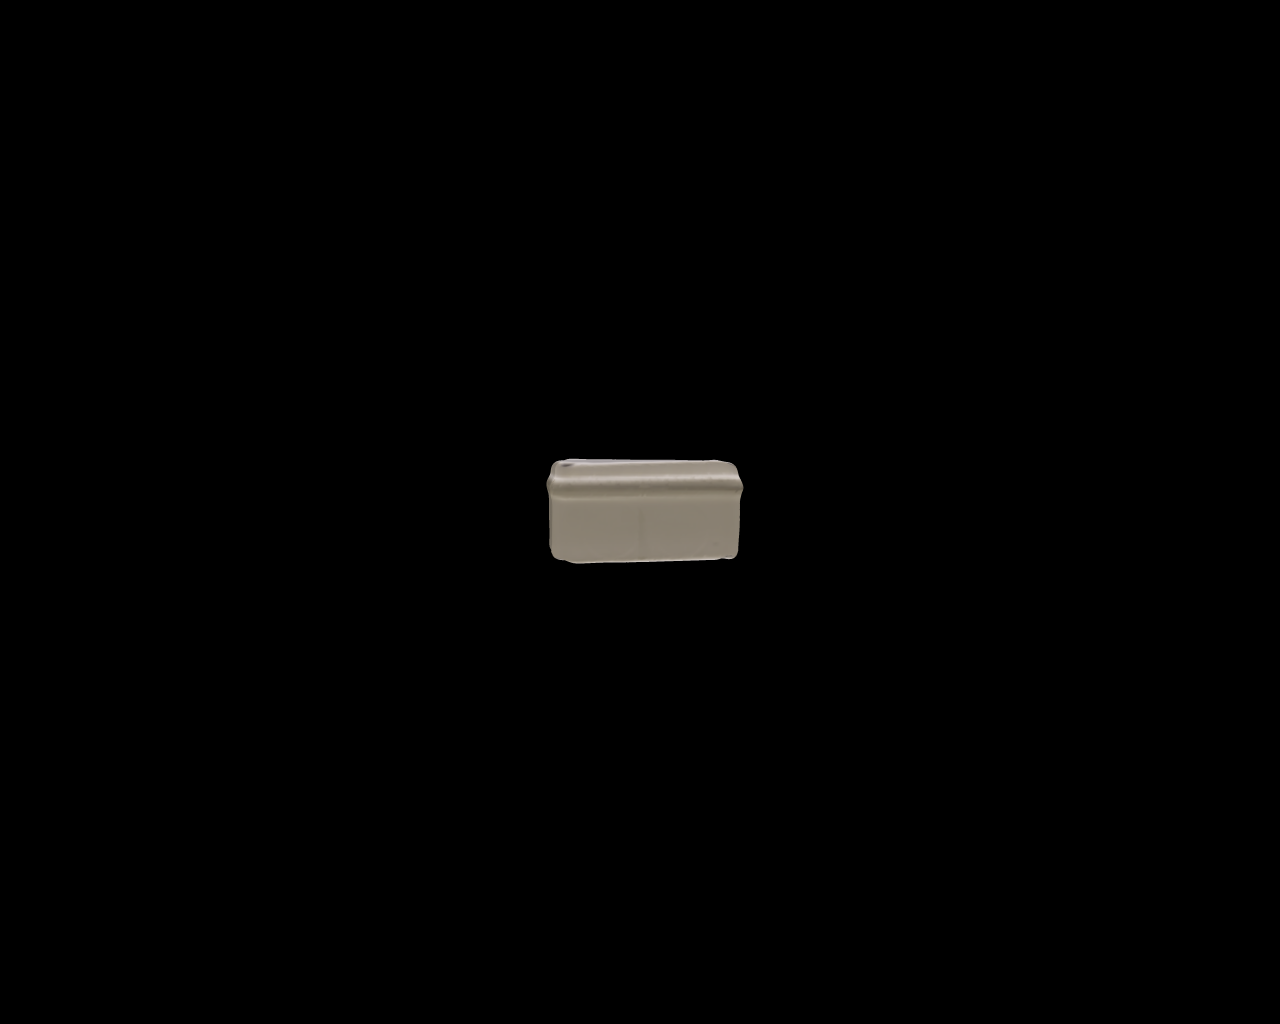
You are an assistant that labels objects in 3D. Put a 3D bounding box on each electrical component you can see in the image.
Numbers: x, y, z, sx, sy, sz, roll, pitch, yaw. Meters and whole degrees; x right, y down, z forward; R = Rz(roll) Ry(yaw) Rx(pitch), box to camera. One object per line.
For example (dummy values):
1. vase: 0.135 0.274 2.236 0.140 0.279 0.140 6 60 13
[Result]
1. electrical component: 0.001 -0.003 0.650 0.113 0.057 0.078 0 4 -7
